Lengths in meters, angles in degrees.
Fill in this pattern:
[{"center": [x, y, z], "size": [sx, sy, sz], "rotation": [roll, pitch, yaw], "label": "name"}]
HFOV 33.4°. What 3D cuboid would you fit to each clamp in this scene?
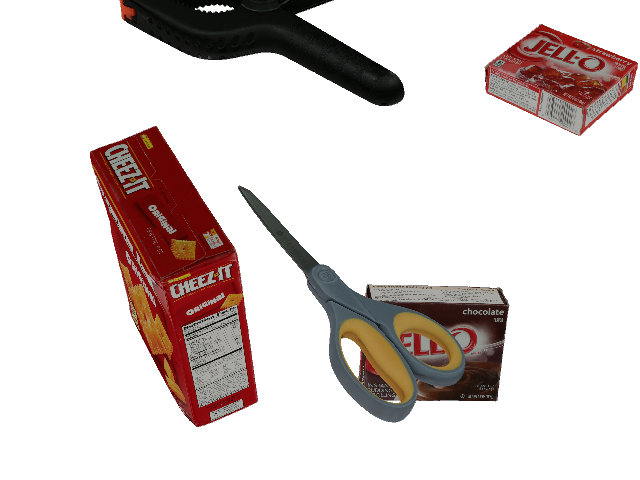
[{"center": [-0.035, -0.153, 0.741], "size": [0.210, 0.164, 0.036], "rotation": [-1, -42, -3], "label": "clamp"}]

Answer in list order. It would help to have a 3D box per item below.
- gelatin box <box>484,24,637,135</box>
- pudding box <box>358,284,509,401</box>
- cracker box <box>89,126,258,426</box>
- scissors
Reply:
[{"center": [0.181, -0.124, 0.808], "size": [0.089, 0.030, 0.073], "rotation": [32, 54, 31], "label": "gelatin box"}, {"center": [0.090, 0.082, 0.859], "size": [0.113, 0.090, 0.039], "rotation": [0, 26, -5], "label": "pudding box"}, {"center": [-0.126, 0.036, 0.923], "size": [0.072, 0.214, 0.164], "rotation": [-23, 52, -17], "label": "cracker box"}, {"center": [0.022, 0.031, 0.678], "size": [0.096, 0.016, 0.202], "rotation": [-2, 44, -28], "label": "scissors"}]
